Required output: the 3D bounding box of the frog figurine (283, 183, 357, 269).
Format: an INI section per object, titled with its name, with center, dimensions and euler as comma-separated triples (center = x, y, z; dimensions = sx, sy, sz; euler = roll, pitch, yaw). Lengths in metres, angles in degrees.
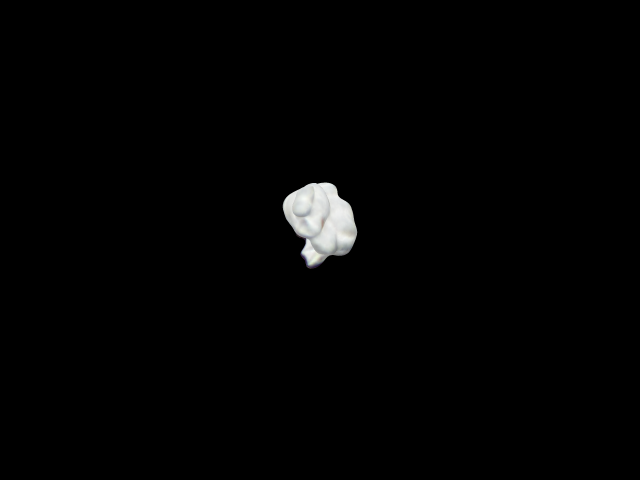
[frog figurine]
center = 0.003, -0.043, 0.850
dimensions = 0.123, 0.141, 0.156
euler = 5, -36, 4
